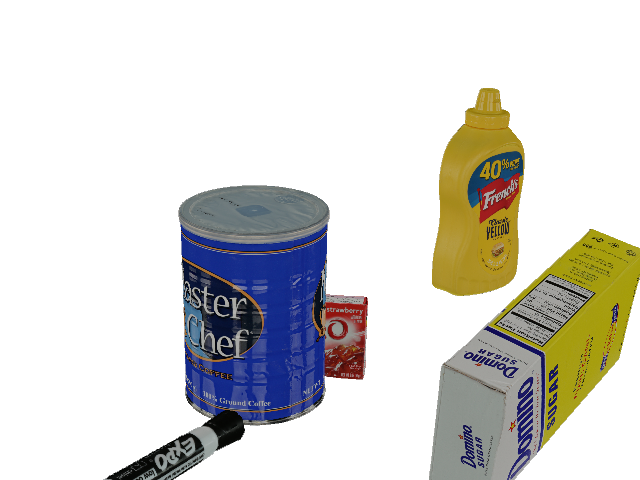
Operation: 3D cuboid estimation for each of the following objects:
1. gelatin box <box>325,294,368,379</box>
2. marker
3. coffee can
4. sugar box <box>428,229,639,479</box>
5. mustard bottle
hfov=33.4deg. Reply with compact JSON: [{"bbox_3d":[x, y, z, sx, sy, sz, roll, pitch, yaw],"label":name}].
[{"bbox_3d":[-0.002,0.088,0.983,0.089,0.073,0.030,3,14,5],"label":"gelatin box"},{"bbox_3d":[-0.079,0.116,0.560,0.020,0.020,0.120,0,12,32],"label":"marker"},{"bbox_3d":[-0.046,0.043,0.749,0.103,0.140,0.103,1,21,0],"label":"coffee can"},{"bbox_3d":[0.132,0.073,0.637,0.048,0.093,0.175,23,40,28],"label":"sugar box"},{"bbox_3d":[0.153,-0.048,1.012,0.096,0.192,0.058,-13,23,-37],"label":"mustard bottle"}]
